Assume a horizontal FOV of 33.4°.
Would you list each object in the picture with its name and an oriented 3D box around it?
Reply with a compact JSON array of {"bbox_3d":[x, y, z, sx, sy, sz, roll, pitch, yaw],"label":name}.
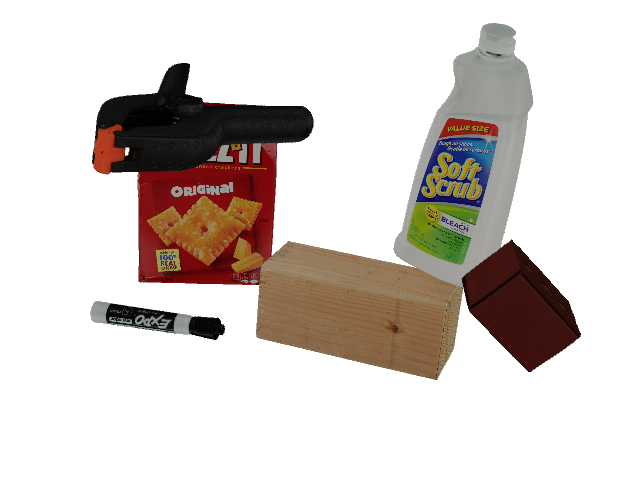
[{"bbox_3d":[0.042,0.074,1.169,0.206,0.091,0.090,12,22,16],"label":"wood block"},{"bbox_3d":[-0.140,0.069,0.916,0.121,0.020,0.020,7,2,17],"label":"marker"},{"bbox_3d":[0.134,-0.081,0.982,0.103,0.251,0.068,27,41,26],"label":"bleach bottle"},{"bbox_3d":[-0.135,-0.054,1.283,0.164,0.214,0.072,3,22,-4],"label":"cracker box"},{"bbox_3d":[0.154,0.051,0.821,0.051,0.078,0.053,-39,21,18],"label":"foam brick"},{"bbox_3d":[-0.098,-0.083,0.710,0.120,0.039,0.171,22,24,32],"label":"clamp"}]
